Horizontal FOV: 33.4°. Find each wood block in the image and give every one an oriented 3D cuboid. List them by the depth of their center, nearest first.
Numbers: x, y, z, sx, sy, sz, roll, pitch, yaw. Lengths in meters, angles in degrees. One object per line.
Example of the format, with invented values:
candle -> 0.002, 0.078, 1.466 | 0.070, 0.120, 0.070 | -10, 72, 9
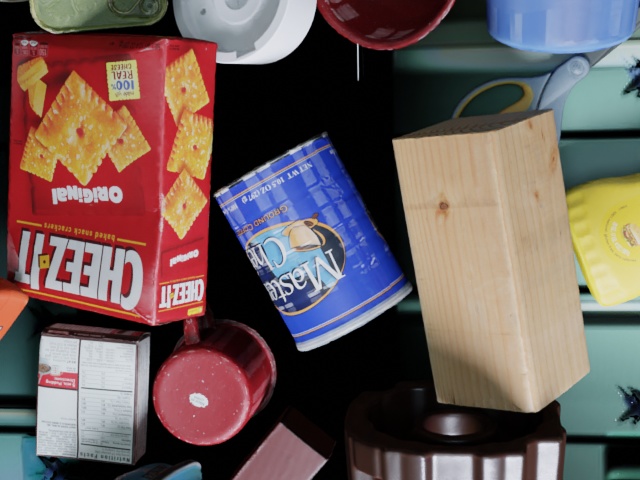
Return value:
wood block -> 0.130, 0.014, 0.800 | 0.091, 0.090, 0.206 | 0, 105, 42

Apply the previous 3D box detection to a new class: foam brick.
foam brick -> -0.033, 0.187, 0.888 | 0.051, 0.053, 0.078 | 39, 101, 1

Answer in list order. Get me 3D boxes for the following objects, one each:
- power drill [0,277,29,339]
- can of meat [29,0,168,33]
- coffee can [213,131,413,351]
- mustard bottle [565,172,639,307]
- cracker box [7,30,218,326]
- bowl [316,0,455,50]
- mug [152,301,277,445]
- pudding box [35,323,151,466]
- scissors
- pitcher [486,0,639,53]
power drill -> -0.313, 0.004, 0.868 | 0.185, 0.057, 0.188 | -51, 62, 20
can of meat -> -0.170, -0.200, 0.829 | 0.102, 0.084, 0.057 | -6, 113, -5
coffee can -> -0.005, 0.001, 0.834 | 0.103, 0.102, 0.140 | -29, 93, 10
mustard bottle -> 0.286, -0.025, 0.813 | 0.192, 0.058, 0.096 | -22, 89, 10
cracker box -> -0.168, -0.053, 0.836 | 0.164, 0.072, 0.214 | 9, 100, 32
bowl -> 0.060, -0.226, 0.798 | 0.162, 0.055, 0.162 | 15, 112, 40
mug -> -0.090, 0.106, 0.870 | 0.093, 0.081, 0.117 | -9, 96, 9
pudding box -> -0.193, 0.131, 0.910 | 0.090, 0.039, 0.113 | 5, 100, 6
scissors -> 0.201, -0.113, 0.834 | 0.202, 0.016, 0.096 | -24, 95, 11
pitcher -> 0.184, -0.261, 0.744 | 0.149, 0.144, 0.243 | 10, 117, 26
